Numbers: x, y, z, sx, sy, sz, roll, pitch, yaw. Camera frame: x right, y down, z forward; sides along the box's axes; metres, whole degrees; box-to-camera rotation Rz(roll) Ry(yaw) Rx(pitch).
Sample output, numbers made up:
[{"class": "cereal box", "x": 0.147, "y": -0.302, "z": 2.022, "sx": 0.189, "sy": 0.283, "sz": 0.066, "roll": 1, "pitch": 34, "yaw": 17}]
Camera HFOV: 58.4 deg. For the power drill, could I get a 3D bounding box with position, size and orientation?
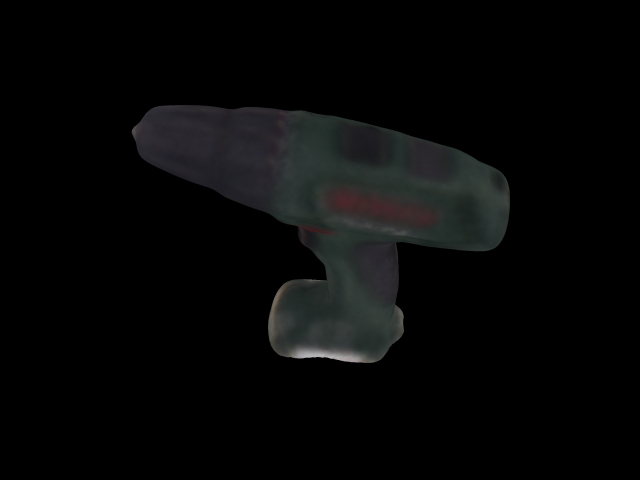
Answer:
[{"class": "power drill", "x": 0.004, "y": 0.001, "z": 0.400, "sx": 0.229, "sy": 0.208, "sz": 0.075, "roll": 2, "pitch": 50, "yaw": 2}]
